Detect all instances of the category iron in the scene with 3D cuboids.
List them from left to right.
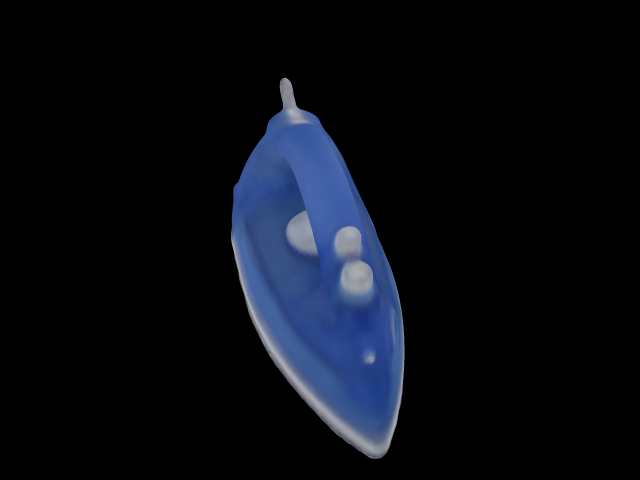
[{"bbox_3d":[0.004,0.001,0.400,0.119,0.141,0.257,-11,43,-12],"label":"iron"}]
